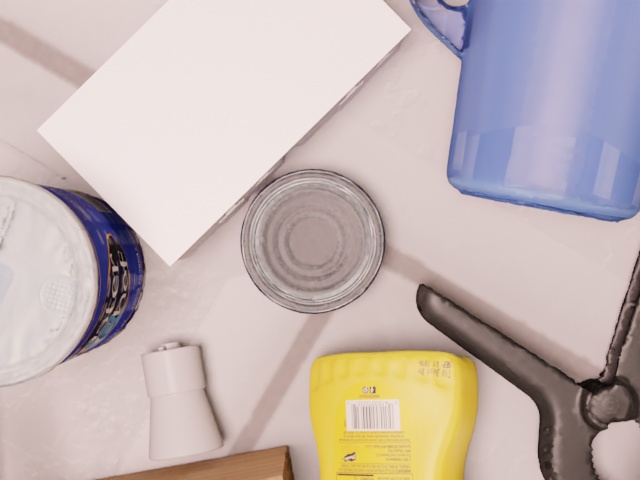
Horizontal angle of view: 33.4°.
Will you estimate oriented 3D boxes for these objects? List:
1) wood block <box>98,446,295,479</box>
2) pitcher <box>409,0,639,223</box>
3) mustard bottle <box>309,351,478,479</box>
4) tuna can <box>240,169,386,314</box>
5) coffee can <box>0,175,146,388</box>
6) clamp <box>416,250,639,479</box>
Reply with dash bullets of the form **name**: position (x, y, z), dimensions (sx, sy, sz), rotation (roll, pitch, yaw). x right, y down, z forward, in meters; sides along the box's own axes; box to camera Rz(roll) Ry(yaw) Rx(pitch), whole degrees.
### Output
- **wood block**: position (-0.112, 0.186, 0.603), dimensions (0.206, 0.090, 0.091), rotation (-10, 91, 1)
- **pitcher**: position (0.132, -0.139, 0.585), dimensions (0.144, 0.149, 0.243), rotation (8, 94, -40)
- **mustard bottle**: position (0.040, 0.160, 0.593), dimensions (0.096, 0.058, 0.191), rotation (-5, 77, 28)
- **tuna can**: position (-0.004, 0.001, 0.629), dimensions (0.086, 0.034, 0.086), rotation (0, 90, 1)
- **coffee can**: position (-0.157, 0.020, 0.578), dimensions (0.103, 0.140, 0.103), rotation (0, 90, 1)
- **clamp**: position (0.154, 0.092, 0.625), dimensions (0.164, 0.036, 0.210), rotation (-13, 92, 1)
